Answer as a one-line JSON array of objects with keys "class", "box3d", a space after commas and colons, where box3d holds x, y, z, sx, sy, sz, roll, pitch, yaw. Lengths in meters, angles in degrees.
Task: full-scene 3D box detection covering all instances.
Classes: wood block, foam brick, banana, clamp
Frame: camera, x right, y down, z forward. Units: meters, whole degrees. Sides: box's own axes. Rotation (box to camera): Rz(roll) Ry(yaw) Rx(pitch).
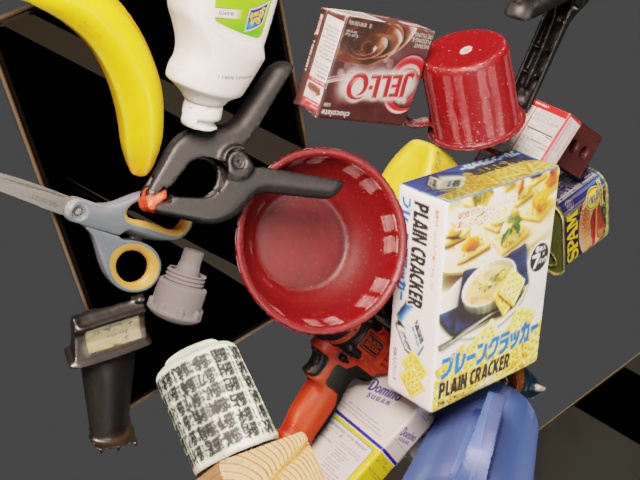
[{"class": "wood block", "box3d": [-0.077, 0.256, 0.950, 0.090, 0.090, 0.206, -14, 160, -35]}, {"class": "foam brick", "box3d": [0.249, -0.107, 1.124, 0.078, 0.051, 0.053, 21, 99, -46]}, {"class": "banana", "box3d": [-0.156, -0.129, 0.771, 0.069, 0.037, 0.197, -32, 133, 2]}, {"class": "clamp", "box3d": [0.232, -0.240, 1.015, 0.210, 0.036, 0.164, -57, 159, -10]}, {"class": "clamp", "box3d": [-0.070, -0.073, 0.860, 0.171, 0.039, 0.120, -18, 89, -26]}]

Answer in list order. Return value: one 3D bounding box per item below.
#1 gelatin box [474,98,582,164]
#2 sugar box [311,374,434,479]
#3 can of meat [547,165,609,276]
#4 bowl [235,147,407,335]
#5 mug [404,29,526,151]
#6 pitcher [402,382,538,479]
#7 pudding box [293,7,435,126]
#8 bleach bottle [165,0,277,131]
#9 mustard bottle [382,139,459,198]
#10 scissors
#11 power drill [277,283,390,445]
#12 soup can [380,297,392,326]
[{"class": "gelatin box", "box3d": [0.209, -0.097, 1.079, 0.030, 0.073, 0.089, 28, 94, -47]}, {"class": "sugar box", "box3d": [0.026, 0.217, 1.091, 0.176, 0.093, 0.048, -45, 136, -11]}, {"class": "can of meat", "box3d": [0.277, -0.024, 1.195, 0.083, 0.058, 0.102, -34, 133, -26]}, {"class": "bowl", "box3d": [-0.006, 0.001, 0.936, 0.161, 0.055, 0.162, 0, 90, -23]}, {"class": "mug", "box3d": [0.126, -0.138, 0.983, 0.117, 0.093, 0.081, -12, 124, 7]}, {"class": "pitcher", "box3d": [0.152, 0.228, 1.054, 0.145, 0.149, 0.242, 56, 26, -8]}, {"class": "pudding box", "box3d": [0.039, -0.149, 0.925, 0.113, 0.039, 0.090, 0, 115, -41]}, {"class": "bleach bottle", "box3d": [-0.072, -0.202, 0.776, 0.102, 0.068, 0.251, -5, 118, -40]}, {"class": "mustard bottle", "box3d": [0.133, -0.023, 1.067, 0.191, 0.058, 0.096, 27, 90, -46]}, {"class": "scissors", "box3d": [-0.187, -0.005, 0.827, 0.201, 0.016, 0.096, 2, 108, -42]}, {"class": "power drill", "box3d": [-0.015, 0.136, 1.032, 0.187, 0.057, 0.184, -52, 136, -4]}, {"class": "soup can", "box3d": [0.118, 0.072, 1.104, 0.102, 0.069, 0.068, 24, 97, -47]}]
